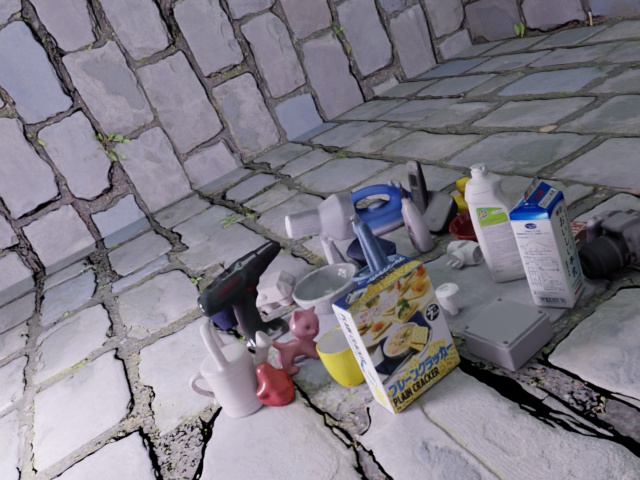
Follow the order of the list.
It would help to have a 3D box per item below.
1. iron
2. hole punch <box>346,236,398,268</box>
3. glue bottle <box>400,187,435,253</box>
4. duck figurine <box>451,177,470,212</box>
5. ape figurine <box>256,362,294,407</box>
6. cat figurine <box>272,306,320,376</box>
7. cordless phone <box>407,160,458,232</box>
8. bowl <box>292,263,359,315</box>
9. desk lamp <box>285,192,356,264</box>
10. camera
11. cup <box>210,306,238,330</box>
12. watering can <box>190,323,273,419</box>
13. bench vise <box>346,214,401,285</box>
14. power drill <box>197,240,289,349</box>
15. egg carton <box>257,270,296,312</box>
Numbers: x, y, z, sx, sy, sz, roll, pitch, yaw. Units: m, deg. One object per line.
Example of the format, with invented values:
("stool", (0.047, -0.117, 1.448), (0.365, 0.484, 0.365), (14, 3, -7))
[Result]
("iron", (0.167, -0.101, 1.638), (0.258, 0.142, 0.118), (-22, 22, 5))
("hole punch", (0.134, 0.034, 1.426), (0.100, 0.091, 0.109), (-5, 28, 39))
("glue bottle", (0.230, -0.054, 1.420), (0.037, 0.173, 0.078), (-28, 22, -11))
("duck figurine", (0.392, -0.127, 1.542), (0.104, 0.086, 0.078), (-6, 28, 38))
("ape figurine", (-0.093, 0.273, 1.106), (0.078, 0.092, 0.076), (-32, 23, -20))
("cat figurine", (-0.046, 0.198, 1.194), (0.128, 0.118, 0.067), (-30, 23, -16))
("cordless phone", (0.283, -0.117, 1.496), (0.094, 0.185, 0.147), (-32, 23, -19))
("bowl", (0.024, 0.126, 1.349), (0.167, 0.075, 0.167), (-20, 22, 9))
("desk lamp", (0.013, 0.005, 1.451), (0.203, 0.214, 0.117), (-27, 22, -7))
("camera", (0.537, 0.005, 1.066), (0.137, 0.101, 0.143), (-26, 22, -6))
("cup", (-0.254, 0.178, 1.487), (0.092, 0.095, 0.117), (-27, 22, -7))
("watering can", (-0.176, 0.240, 1.126), (0.173, 0.194, 0.100), (-34, 24, -24))
("bench vise", (0.136, 0.051, 1.209), (0.122, 0.220, 0.206), (-33, 23, -22))
("power drill", (-0.157, 0.136, 1.329), (0.230, 0.209, 0.075), (-30, 22, -15))
("egg carton", (-0.135, 0.139, 1.490), (0.150, 0.069, 0.107), (-18, 22, 14))
